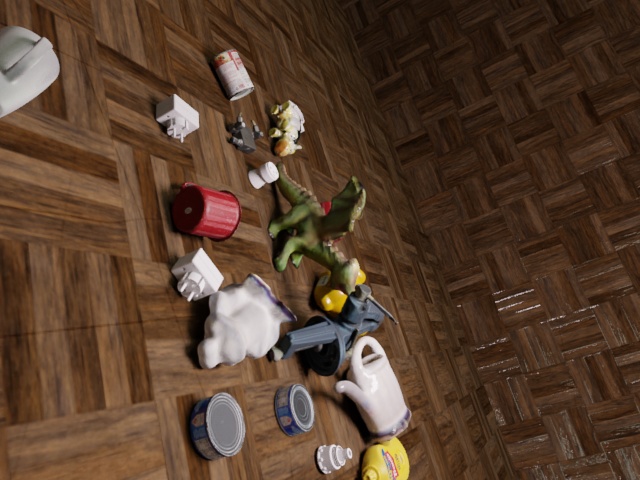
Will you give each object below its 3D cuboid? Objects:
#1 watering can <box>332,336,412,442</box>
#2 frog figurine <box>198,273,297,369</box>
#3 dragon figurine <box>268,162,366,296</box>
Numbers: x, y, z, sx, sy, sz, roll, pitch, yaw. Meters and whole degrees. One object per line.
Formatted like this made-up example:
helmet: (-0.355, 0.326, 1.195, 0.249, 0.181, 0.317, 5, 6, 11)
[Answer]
watering can: (0.113, 0.347, 1.157, 0.225, 0.103, 0.350, 67, 20, 1)
frog figurine: (-0.137, 0.146, 0.833, 0.162, 0.123, 0.135, -47, 127, -29)
dragon figurine: (0.004, -0.058, 1.159, 0.121, 0.240, 0.419, 30, 43, -51)
